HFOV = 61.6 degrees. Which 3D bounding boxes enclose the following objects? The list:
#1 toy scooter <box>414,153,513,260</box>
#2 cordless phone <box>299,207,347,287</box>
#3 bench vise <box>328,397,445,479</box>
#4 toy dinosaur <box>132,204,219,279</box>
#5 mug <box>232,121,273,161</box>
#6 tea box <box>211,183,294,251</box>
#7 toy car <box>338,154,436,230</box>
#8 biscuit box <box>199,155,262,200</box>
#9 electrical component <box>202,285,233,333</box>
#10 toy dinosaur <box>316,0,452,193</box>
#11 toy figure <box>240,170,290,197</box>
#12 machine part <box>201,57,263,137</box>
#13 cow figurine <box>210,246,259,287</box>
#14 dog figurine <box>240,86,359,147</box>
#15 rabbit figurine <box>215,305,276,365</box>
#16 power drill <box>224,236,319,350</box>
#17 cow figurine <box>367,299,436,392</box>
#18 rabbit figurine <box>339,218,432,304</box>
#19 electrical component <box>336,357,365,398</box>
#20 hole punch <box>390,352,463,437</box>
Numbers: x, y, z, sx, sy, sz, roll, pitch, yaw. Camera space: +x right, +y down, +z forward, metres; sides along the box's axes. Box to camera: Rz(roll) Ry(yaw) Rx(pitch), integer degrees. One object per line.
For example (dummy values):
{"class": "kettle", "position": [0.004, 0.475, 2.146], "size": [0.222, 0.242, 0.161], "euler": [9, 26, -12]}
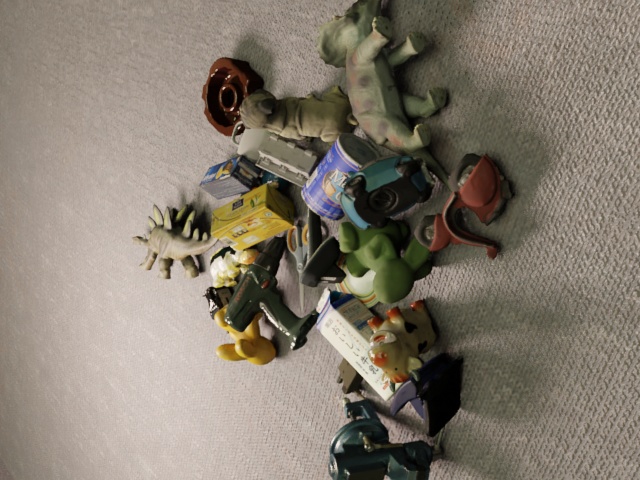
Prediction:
{"class": "toy scooter", "position": [0.254, -0.043, 0.884], "size": [0.135, 0.075, 0.183], "euler": [34, 109, 12]}
{"class": "cordless phone", "position": [-0.003, -0.003, 1.064], "size": [0.146, 0.089, 0.184], "euler": [102, 163, -79]}
{"class": "bench vise", "position": [0.109, 0.381, 1.035], "size": [0.241, 0.224, 0.128], "euler": [-127, 27, -63]}
{"class": "toy dinosaur", "position": [-0.388, 0.005, 1.435], "size": [0.472, 0.105, 0.198], "euler": [8, 101, 44]}
{"class": "mug", "position": [-0.140, -0.236, 1.201], "size": [0.110, 0.081, 0.107], "euler": [25, 102, 20]}
{"class": "tea box", "position": [-0.151, -0.048, 1.198], "size": [0.170, 0.098, 0.068], "euler": [-23, 52, 28]}
{"class": "toy car", "position": [0.110, -0.099, 0.930], "size": [0.162, 0.109, 0.103], "euler": [-29, 37, 16]}
{"class": "biscuit box", "position": [-0.212, -0.143, 1.248], "size": [0.203, 0.062, 0.059], "euler": [-3, 56, 57]}
{"class": "electrical component", "position": [-0.241, 0.173, 1.357], "size": [0.048, 0.075, 0.119], "euler": [-45, 63, 37]}
{"class": "toy dinosaur", "position": [0.111, -0.257, 0.959], "size": [0.192, 0.131, 0.404], "euler": [-5, 103, 58]}
{"class": "toy figure", "position": [-0.119, -0.124, 1.205], "size": [0.154, 0.064, 0.057], "euler": [-34, 96, 32]}
{"class": "machine part", "position": [-0.204, -0.333, 1.261], "size": [0.180, 0.056, 0.179], "euler": [9, 104, 40]}
{"class": "cow figurine", "position": [-0.210, 0.045, 1.318], "size": [0.167, 0.068, 0.098], "euler": [-37, 66, 38]}
{"class": "dog figurine", "position": [-0.038, -0.240, 1.038], "size": [0.172, 0.190, 0.121], "euler": [-4, 94, 40]}
{"class": "rabbit figurine", "position": [-0.165, 0.222, 1.265], "size": [0.122, 0.162, 0.173], "euler": [-23, 99, 29]}
{"class": "power drill", "position": [-0.087, 0.124, 1.176], "size": [0.207, 0.086, 0.232], "euler": [34, 77, 16]}
{"class": "cow figurine", "position": [0.143, 0.181, 0.937], "size": [0.085, 0.195, 0.127], "euler": [-36, 74, 29]}
{"class": "rabbit figurine", "position": [0.126, 0.045, 0.966], "size": [0.170, 0.159, 0.121], "euler": [-108, 8, -46]}
{"class": "electrical component", "position": [0.075, 0.279, 1.116], "size": [0.102, 0.045, 0.078], "euler": [-69, 27, 22]}
{"class": "hole punch", "position": [0.189, 0.265, 0.958], "size": [0.092, 0.142, 0.115], "euler": [18, 120, 43]}
